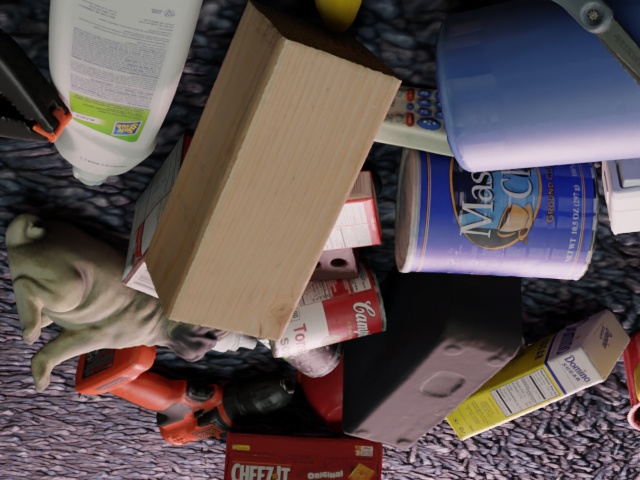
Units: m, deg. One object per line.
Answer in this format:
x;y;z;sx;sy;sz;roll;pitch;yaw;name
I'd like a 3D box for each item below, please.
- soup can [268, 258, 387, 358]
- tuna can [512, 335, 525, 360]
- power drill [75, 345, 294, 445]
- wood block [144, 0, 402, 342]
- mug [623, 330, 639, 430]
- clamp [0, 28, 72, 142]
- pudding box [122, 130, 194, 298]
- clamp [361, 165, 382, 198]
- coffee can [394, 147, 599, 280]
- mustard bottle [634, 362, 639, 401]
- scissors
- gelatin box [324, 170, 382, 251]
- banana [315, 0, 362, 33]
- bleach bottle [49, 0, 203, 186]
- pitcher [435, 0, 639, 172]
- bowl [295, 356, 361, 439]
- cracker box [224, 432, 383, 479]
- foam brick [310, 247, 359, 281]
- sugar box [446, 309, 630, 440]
0.001;0.060;0.944;0.102;0.068;0.068;-14;144;-6;soup can
0.155;0.090;1.041;0.086;0.033;0.086;1;143;1;tuna can
-0.145;0.153;1.117;0.185;0.057;0.187;-26;135;32;power drill
-0.038;-0.046;0.738;0.090;0.090;0.206;14;112;-28;wood block
0.341;0.129;1.046;0.093;0.081;0.117;-15;141;20;mug
-0.263;-0.135;0.717;0.210;0.036;0.165;26;139;-3;clamp
-0.118;-0.020;0.857;0.039;0.090;0.114;21;140;-22;pudding box
-0.037;-0.069;0.831;0.120;0.039;0.171;-21;137;18;clamp
0.134;-0.023;0.832;0.140;0.103;0.103;3;143;-2;coffee can
0.331;0.078;0.855;0.096;0.058;0.192;9;143;-3;mustard bottle
0.167;-0.153;0.626;0.202;0.016;0.096;39;117;18;scissors
0.001;-0.021;0.847;0.089;0.030;0.073;-6;150;6;gelatin box
0.042;-0.199;0.653;0.069;0.037;0.198;23;138;-26;banana
-0.150;-0.122;0.746;0.102;0.068;0.251;16;144;-12;bleach bottle
0.200;-0.123;0.689;0.243;0.149;0.145;-7;158;17;pitcher
0.053;0.169;1.135;0.162;0.055;0.162;1;143;1;bowl
-0.022;0.262;1.194;0.164;0.072;0.214;3;165;-1;cracker box
-0.006;0.001;0.913;0.078;0.051;0.053;-4;144;7;foam brick
0.210;0.133;1.049;0.177;0.093;0.048;-36;89;37;sugar box
